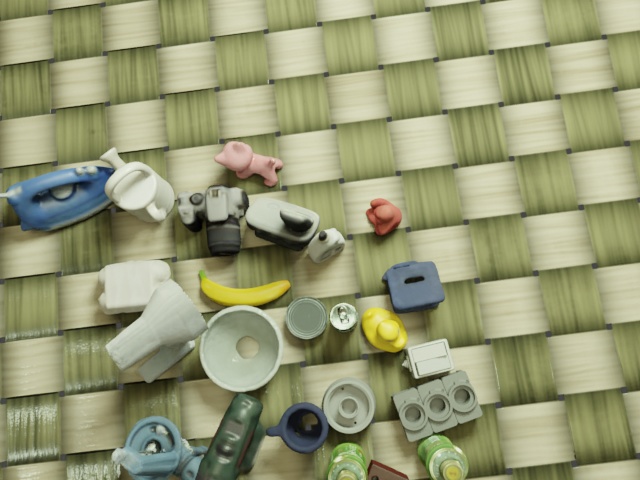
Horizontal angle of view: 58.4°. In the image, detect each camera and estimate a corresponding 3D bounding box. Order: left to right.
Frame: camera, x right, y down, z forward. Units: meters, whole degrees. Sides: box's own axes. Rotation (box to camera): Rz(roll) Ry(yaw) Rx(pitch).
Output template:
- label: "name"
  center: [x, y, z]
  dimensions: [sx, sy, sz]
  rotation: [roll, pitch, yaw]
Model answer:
- label: "camera"
  center: [-0.218, -0.037, 1.180]
  dimensions: [0.143, 0.101, 0.137]
  rotation: [-6, 79, 2]

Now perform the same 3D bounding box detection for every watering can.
- label: "watering can"
  center: [-0.377, -0.108, 1.153]
  dimensions: [0.172, 0.194, 0.101]
  rotation: [28, 82, 8]

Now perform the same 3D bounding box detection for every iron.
- label: "iron"
  center: [-0.527, -0.112, 1.188]
  dimensions: [0.258, 0.141, 0.118]
  rotation: [-21, 79, -1]

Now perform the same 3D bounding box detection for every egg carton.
- label: "egg carton"
  center: [-0.380, 0.096, 1.179]
  dimensions: [0.150, 0.069, 0.107]
  rotation: [-7, 79, 1]

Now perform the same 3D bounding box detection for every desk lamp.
- label: "desk lamp"
  center: [-0.303, 0.180, 1.086]
  dimensions: [0.203, 0.213, 0.118]
  rotation: [-41, 80, -5]

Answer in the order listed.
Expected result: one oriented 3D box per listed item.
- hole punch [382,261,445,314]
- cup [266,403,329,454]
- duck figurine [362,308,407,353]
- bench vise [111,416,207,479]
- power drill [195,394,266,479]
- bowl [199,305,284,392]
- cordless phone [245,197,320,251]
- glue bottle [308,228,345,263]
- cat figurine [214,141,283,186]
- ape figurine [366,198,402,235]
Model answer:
- label: "hole punch"
  center: [0.185, 0.091, 1.141]
  dimensions: [0.108, 0.091, 0.101]
  rotation: [-11, 79, 1]
- label: "cup"
  center: [-0.040, 0.358, 1.100]
  dimensions: [0.117, 0.095, 0.092]
  rotation: [-9, 79, 1]
- label: "duck figurine"
  center: [0.128, 0.177, 1.131]
  dimensions: [0.104, 0.086, 0.077]
  rotation: [43, 84, 10]
- label: "bench vise"
  center: [-0.275, 0.394, 1.041]
  dimensions: [0.207, 0.220, 0.121]
  rotation: [11, 80, 5]
- label: "power drill"
  center: [-0.162, 0.392, 1.042]
  dimensions: [0.075, 0.208, 0.230]
  rotation: [20, 81, 7]
- label: "bowl"
  center: [-0.151, 0.216, 1.142]
  dimensions: [0.167, 0.075, 0.167]
  rotation: [0, 79, 3]
- label: "cordless phone"
  center: [-0.079, -0.048, 1.132]
  dimensions: [0.147, 0.185, 0.094]
  rotation: [15, 80, 6]
- label: "glue bottle"
  center: [0.010, 0.004, 1.124]
  dimensions: [0.078, 0.173, 0.037]
  rotation: [-30, 79, -3]
- label: "cat figurine"
  center: [-0.148, -0.167, 1.192]
  dimensions: [0.127, 0.118, 0.067]
  rotation: [12, 80, 5]
- label: "ape figurine"
  center: [0.131, -0.051, 1.170]
  dimensions: [0.076, 0.092, 0.078]
  rotation: [8, 80, 4]
